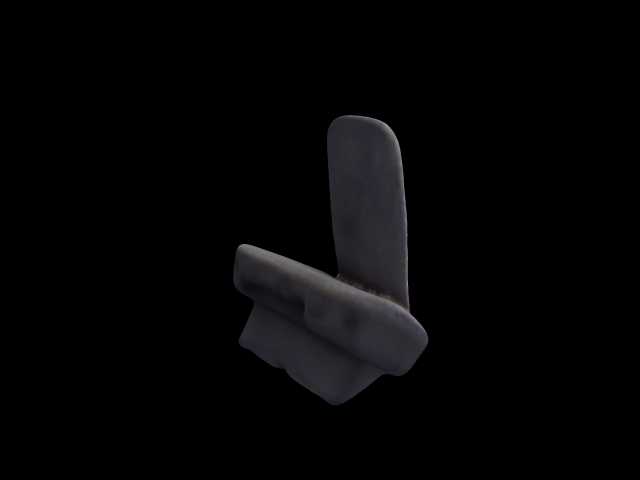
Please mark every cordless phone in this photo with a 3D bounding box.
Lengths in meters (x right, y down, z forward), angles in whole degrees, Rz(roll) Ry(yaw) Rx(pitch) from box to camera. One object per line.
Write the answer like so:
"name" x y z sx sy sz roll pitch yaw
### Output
"cordless phone" 0.004 0.001 0.400 0.147 0.185 0.094 17 28 37
